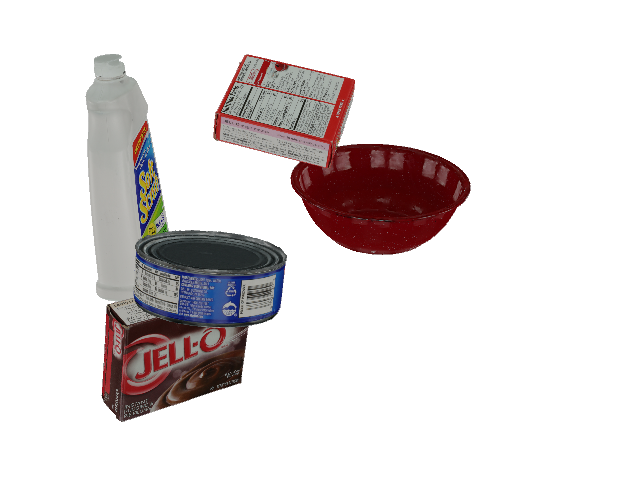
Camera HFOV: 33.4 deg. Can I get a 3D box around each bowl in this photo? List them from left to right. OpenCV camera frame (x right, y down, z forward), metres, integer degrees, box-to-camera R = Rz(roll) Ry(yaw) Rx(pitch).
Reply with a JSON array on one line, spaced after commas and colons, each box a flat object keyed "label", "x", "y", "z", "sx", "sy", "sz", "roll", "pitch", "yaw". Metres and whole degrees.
[{"label": "bowl", "x": 0.053, "y": -0.032, "z": 0.967, "sx": 0.162, "sy": 0.055, "sz": 0.162, "roll": 1, "pitch": 28, "yaw": -1}]

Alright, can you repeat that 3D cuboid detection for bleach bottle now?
[{"label": "bleach bottle", "x": -0.209, "y": -0.068, "z": 1.124, "sx": 0.068, "sy": 0.251, "sz": 0.102, "roll": 3, "pitch": 26, "yaw": 15}]

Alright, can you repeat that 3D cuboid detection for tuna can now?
[{"label": "tuna can", "x": -0.063, "y": 0.021, "z": 0.607, "sx": 0.086, "sy": 0.034, "sz": 0.086, "roll": 6, "pitch": 14, "yaw": -2}]

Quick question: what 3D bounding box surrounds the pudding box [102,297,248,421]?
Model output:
[{"label": "pudding box", "x": -0.111, "y": 0.081, "z": 0.826, "sx": 0.113, "sy": 0.090, "sz": 0.039, "roll": -16, "pitch": 40, "yaw": -36}]

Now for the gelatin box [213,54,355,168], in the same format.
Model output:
[{"label": "gelatin box", "x": -0.026, "y": -0.095, "z": 0.781, "sx": 0.089, "sy": 0.073, "sz": 0.030, "roll": 14, "pitch": -42, "yaw": 5}]
